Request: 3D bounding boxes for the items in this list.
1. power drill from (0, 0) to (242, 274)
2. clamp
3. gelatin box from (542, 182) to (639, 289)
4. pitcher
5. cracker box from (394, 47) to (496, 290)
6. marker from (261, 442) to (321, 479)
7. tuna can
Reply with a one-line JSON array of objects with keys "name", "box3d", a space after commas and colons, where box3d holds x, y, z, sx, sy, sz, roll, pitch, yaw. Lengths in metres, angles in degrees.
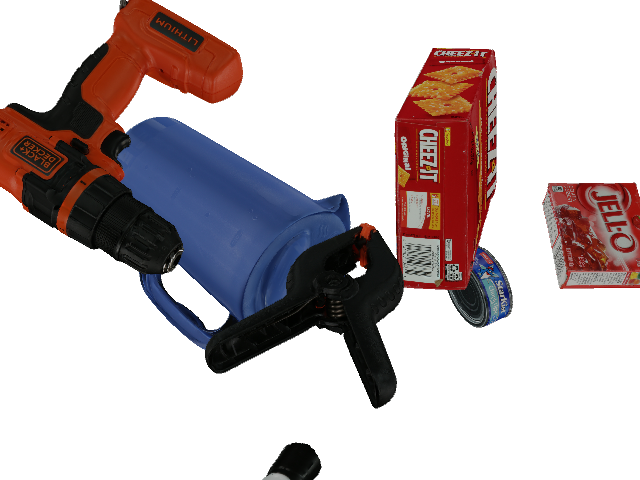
[{"name": "power drill", "box3d": [-0.138, -0.080, 0.770, 0.184, 0.187, 0.057, 32, -30, 9]}, {"name": "clamp", "box3d": [0.016, 0.046, 0.695, 0.120, 0.039, 0.171, 20, 41, 19]}, {"name": "gelatin box", "box3d": [0.220, -0.005, 0.841, 0.073, 0.089, 0.030, 0, -36, -3]}, {"name": "pitcher", "box3d": [-0.103, -0.014, 1.010, 0.148, 0.145, 0.243, -18, 41, -41]}, {"name": "cracker box", "box3d": [0.123, -0.074, 1.004, 0.072, 0.164, 0.213, 4, 27, 15]}, {"name": "marker", "box3d": [-0.029, 0.115, 0.417, 0.020, 0.020, 0.121, 0, 21, 25]}, {"name": "tuna can", "box3d": [0.171, 0.051, 1.168, 0.033, 0.086, 0.086, -22, 7, -19]}]
